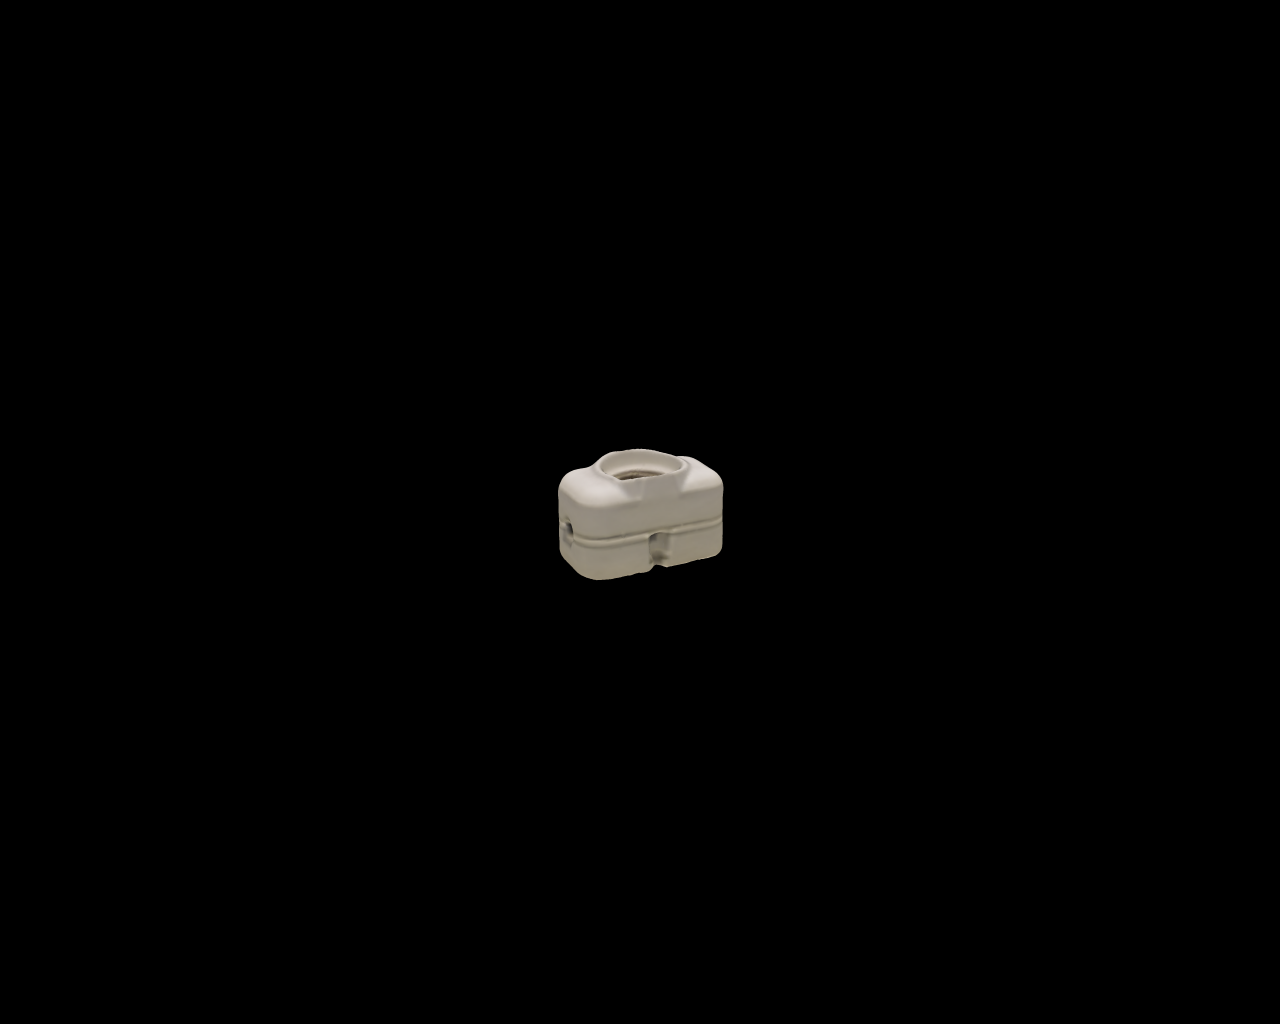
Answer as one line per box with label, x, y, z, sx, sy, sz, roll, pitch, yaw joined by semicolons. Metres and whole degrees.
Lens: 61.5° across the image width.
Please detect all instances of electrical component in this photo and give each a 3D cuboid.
electrical component;0.001;-0.003;0.650;0.095;0.059;0.054;-10;24;-22
